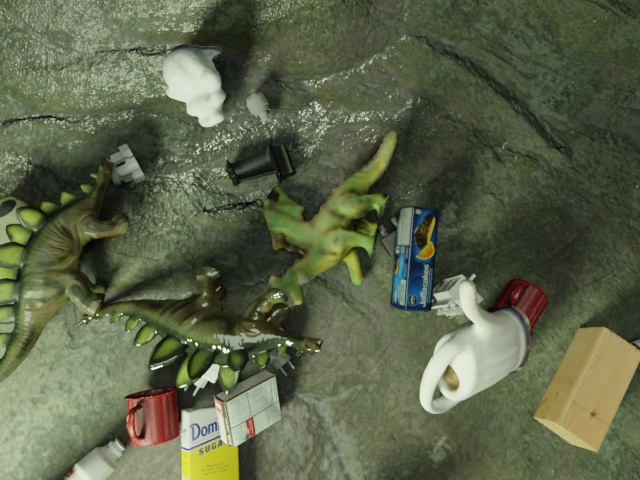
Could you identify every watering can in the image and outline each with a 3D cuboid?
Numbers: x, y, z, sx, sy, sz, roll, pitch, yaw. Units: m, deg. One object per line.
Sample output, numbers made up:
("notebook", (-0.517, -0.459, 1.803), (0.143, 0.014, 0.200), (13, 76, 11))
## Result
("watering can", (0.279, 0.177, 0.897), (0.226, 0.339, 0.106), (-17, 43, -28))

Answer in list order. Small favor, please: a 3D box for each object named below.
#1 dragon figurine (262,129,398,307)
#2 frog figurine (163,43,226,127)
("dragon figurine", (0.003, -0.051, 1.019), (0.243, 0.120, 0.416), (12, 73, 6))
("frog figurine", (-0.257, -0.311, 1.052), (0.137, 0.122, 0.160), (-5, 84, 27))
